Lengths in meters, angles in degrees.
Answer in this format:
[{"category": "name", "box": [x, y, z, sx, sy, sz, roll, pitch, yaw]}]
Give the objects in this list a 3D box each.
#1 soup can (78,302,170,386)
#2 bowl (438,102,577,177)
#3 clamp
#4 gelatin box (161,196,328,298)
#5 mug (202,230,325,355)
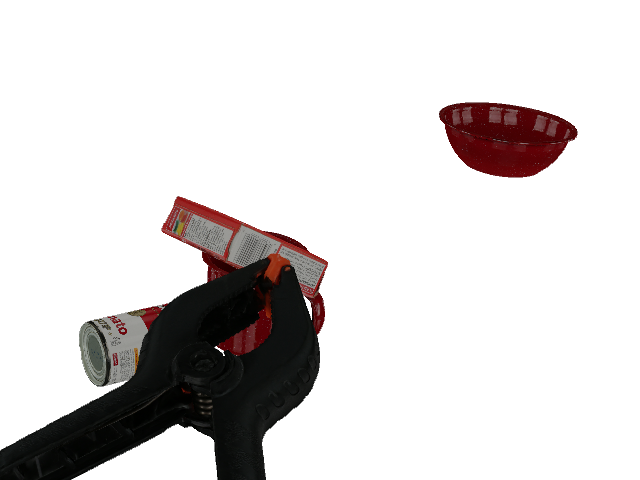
[{"category": "soup can", "box": [-0.184, 0.104, 1.080, 0.102, 0.068, 0.069, -11, 6, -34]}, {"category": "bowl", "box": [0.216, -0.115, 1.252, 0.162, 0.055, 0.162, 5, 23, -2]}, {"category": "clamp", "box": [-0.042, 0.071, 0.447, 0.120, 0.039, 0.171, 25, 48, 19]}, {"category": "gelatin box", "box": [-0.050, 0.005, 0.712, 0.073, 0.030, 0.089, 23, -2, 45]}, {"category": "mug", "box": [-0.047, 0.051, 0.919, 0.117, 0.081, 0.093, 18, 29, 25]}]
